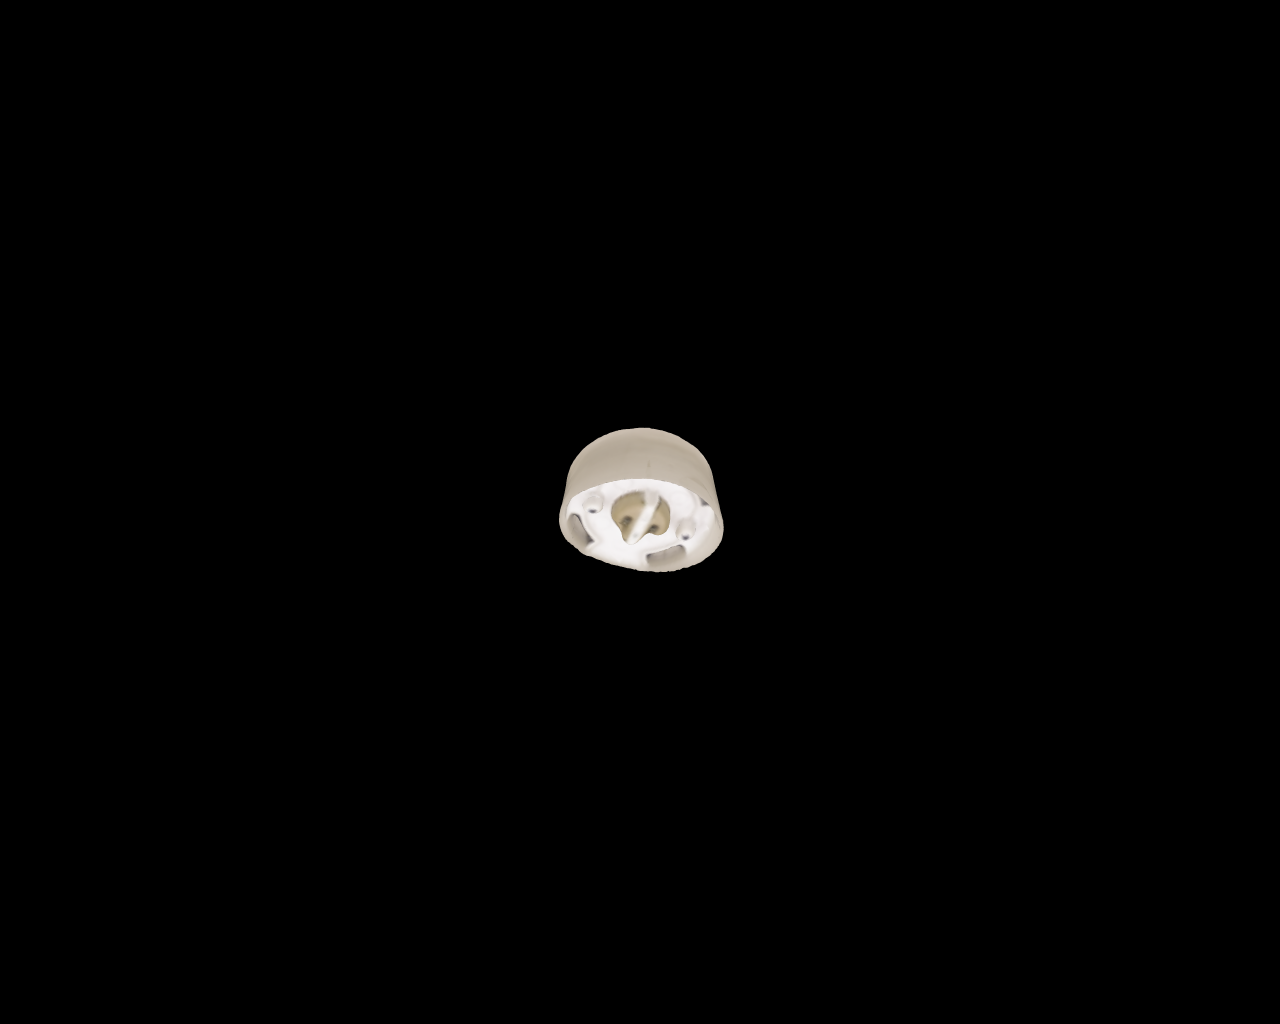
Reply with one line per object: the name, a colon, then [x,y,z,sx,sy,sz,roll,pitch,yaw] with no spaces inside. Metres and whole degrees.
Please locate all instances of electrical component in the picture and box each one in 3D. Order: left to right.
electrical component: [0.001,-0.003,0.650,0.099,0.099,0.064,0,43,0]
